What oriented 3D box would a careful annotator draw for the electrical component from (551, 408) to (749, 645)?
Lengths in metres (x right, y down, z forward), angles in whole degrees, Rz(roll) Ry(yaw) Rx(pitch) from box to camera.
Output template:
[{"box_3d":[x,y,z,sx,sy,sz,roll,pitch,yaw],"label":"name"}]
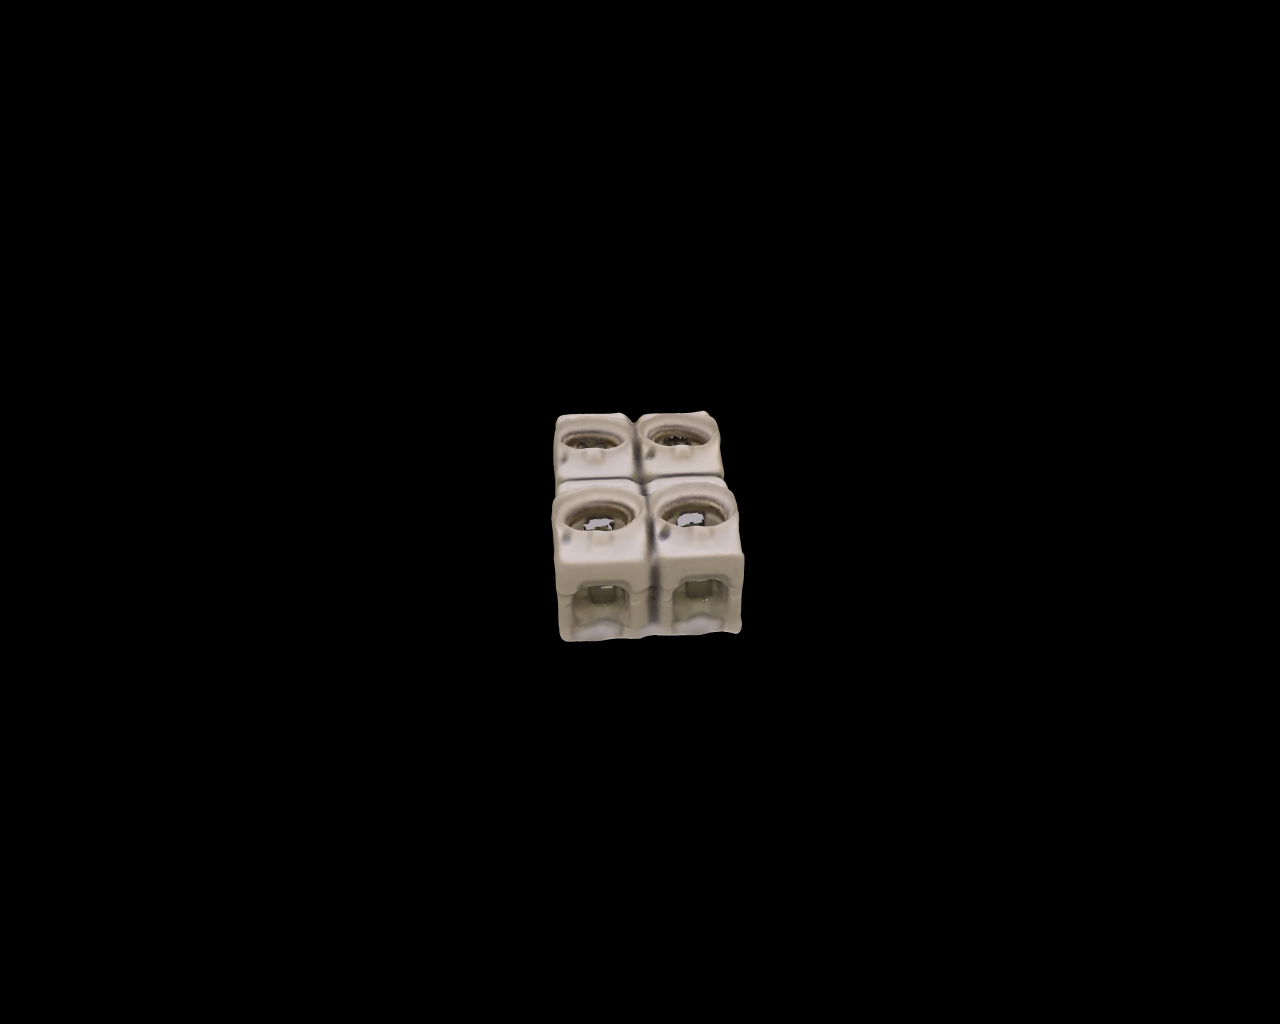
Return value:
[{"box_3d":[0.001,-0.003,0.650,0.105,0.060,0.186,-2,31,-3],"label":"electrical component"}]
